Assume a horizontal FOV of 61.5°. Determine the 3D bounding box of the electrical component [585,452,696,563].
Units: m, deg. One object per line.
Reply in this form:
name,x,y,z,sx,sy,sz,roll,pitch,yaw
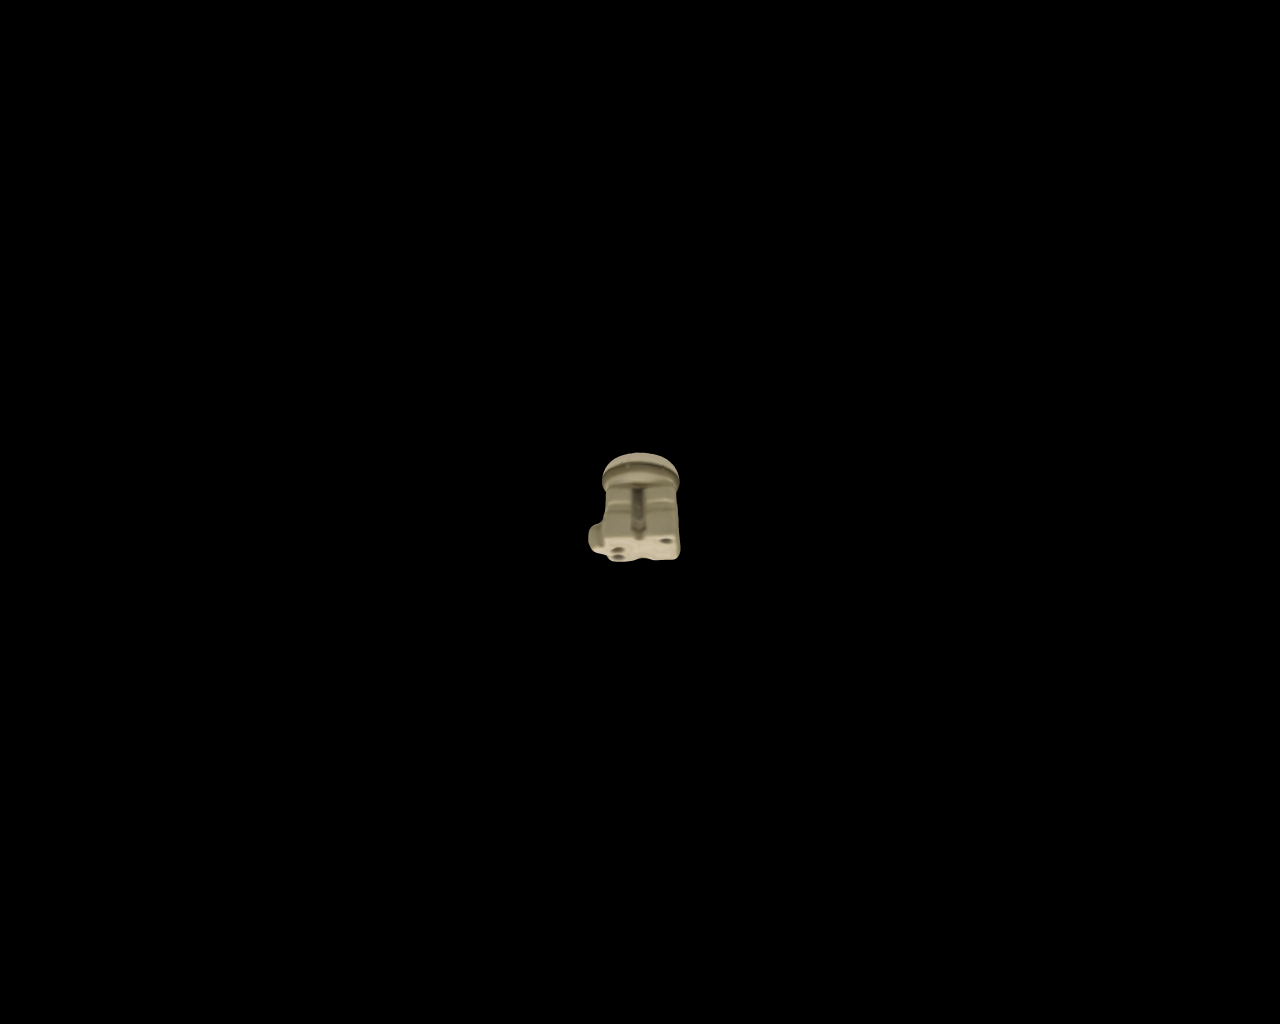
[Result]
electrical component,0.001,-0.003,0.650,0.066,0.055,0.048,-1,-28,2
